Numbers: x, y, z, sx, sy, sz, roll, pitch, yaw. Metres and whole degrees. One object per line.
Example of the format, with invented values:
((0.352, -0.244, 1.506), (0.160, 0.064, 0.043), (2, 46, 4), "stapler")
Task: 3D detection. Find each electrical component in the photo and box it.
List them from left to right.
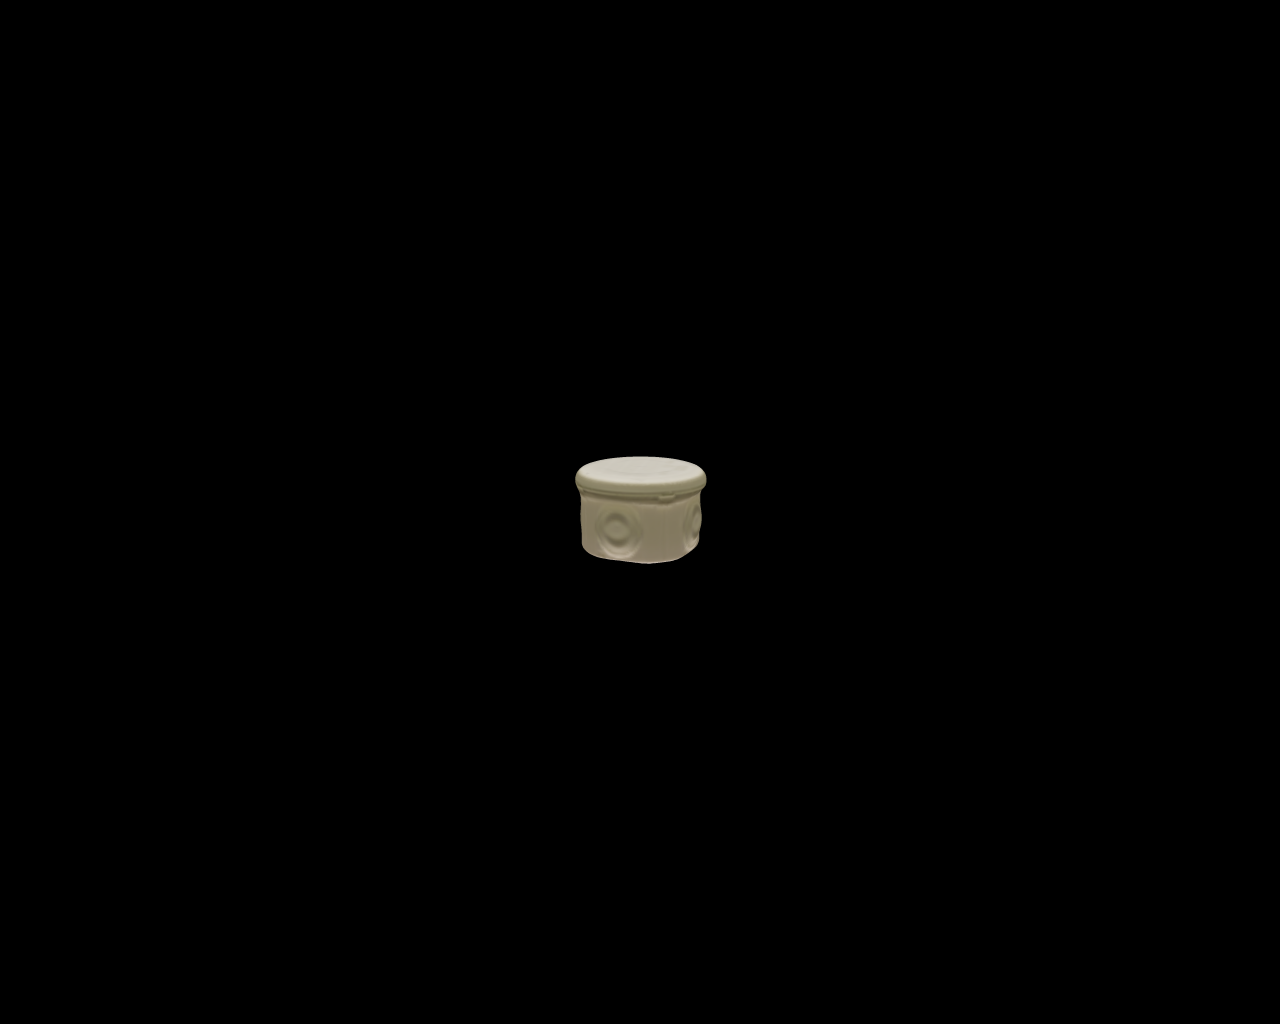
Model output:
((0.001, -0.003, 0.650), (0.080, 0.051, 0.080), (0, 14, 0), "electrical component")
